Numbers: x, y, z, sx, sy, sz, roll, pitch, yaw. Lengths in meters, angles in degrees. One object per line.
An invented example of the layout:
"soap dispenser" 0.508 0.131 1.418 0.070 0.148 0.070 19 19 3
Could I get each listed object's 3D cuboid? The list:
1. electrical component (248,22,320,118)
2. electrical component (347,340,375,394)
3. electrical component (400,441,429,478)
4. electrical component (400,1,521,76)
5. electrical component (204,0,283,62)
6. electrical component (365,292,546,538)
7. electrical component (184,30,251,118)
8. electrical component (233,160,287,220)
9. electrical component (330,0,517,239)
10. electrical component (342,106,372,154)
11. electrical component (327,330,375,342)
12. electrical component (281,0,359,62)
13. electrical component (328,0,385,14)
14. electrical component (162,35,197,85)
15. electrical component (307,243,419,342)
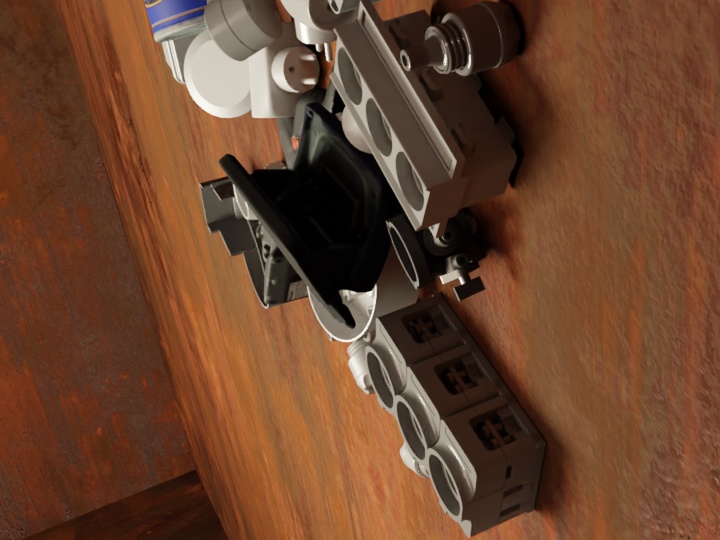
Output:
"electrical component" -0.060 -0.165 0.888 0.079 0.043 0.077 12 109 50
"electrical component" 0.009 0.075 0.957 0.043 0.043 0.062 99 148 -60
"electrical component" 0.060 0.160 0.908 0.061 0.035 0.035 30 137 62
"electrical component" 0.051 -0.117 0.559 0.035 0.061 0.035 160 90 -74
"electrical component" -0.084 -0.239 0.855 0.052 0.074 0.138 29 -138 -49
"electrical component" 0.064 0.105 0.778 0.089 0.062 0.150 88 156 -47
"electrical component" -0.114 -0.180 0.973 0.051 0.080 0.080 -39 -66 -65
"electrical component" -0.095 -0.079 1.090 0.066 0.055 0.048 -134 28 -55
"electrical component" 0.037 -0.092 0.631 0.078 0.063 0.121 100 147 -60
"electrical component" 0.015 -0.106 0.717 0.055 0.045 0.045 146 104 -73
"electrical component" 0.002 0.045 0.911 0.035 0.061 0.035 161 90 -74
"electrical component" -0.030 -0.188 0.769 0.077 0.043 0.079 -128 23 -47
"electrical component" -0.003 -0.217 0.621 0.078 0.057 0.113 120 128 -70
"electrical component" -0.159 -0.248 1.059 0.057 0.078 0.113 -126 22 -52
"electrical component" 0.000 0.000 0.848 0.099 0.064 0.099 42 143 42
